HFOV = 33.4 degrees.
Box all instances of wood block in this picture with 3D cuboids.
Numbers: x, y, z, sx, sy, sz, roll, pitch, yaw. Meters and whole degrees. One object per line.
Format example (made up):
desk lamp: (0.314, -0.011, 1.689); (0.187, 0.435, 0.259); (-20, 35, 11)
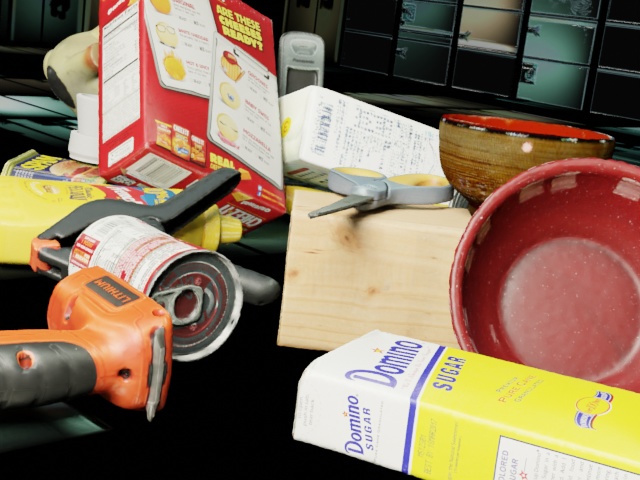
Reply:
wood block: (0.080, 0.028, 0.703); (0.206, 0.090, 0.091); (6, 12, -1)

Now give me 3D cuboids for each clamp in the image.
clamp: (-0.112, 0.010, 0.748); (0.171, 0.039, 0.120); (-15, 53, -25)

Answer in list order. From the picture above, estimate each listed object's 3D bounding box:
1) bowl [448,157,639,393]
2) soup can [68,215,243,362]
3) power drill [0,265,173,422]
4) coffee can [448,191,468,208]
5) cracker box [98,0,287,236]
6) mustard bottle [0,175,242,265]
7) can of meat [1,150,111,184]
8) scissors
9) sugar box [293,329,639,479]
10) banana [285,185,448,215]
bowl: (0.152, 0.037, 0.616); (0.162, 0.162, 0.055); (7, -12, 1)
soup can: (-0.104, 0.027, 0.657); (0.068, 0.068, 0.102); (-3, 16, -39)
power drill: (-0.182, 0.053, 0.529); (0.187, 0.057, 0.185); (-6, 22, -37)
coffee can: (0.194, -0.012, 0.910); (0.140, 0.103, 0.103); (-1, 15, -30)
cracker box: (-0.113, -0.128, 0.933); (0.072, 0.213, 0.164); (-26, -34, 34)
mustard bottle: (-0.154, -0.012, 0.819); (0.191, 0.058, 0.096); (3, 20, -19)
can of meat: (-0.218, -0.038, 0.909); (0.084, 0.057, 0.102); (9, 12, -1)
scissors: (0.017, -0.031, 0.686); (0.096, 0.016, 0.201); (12, 13, 34)
sugar box: (0.085, 0.090, 0.529); (0.176, 0.048, 0.093); (14, 15, 25)
banana: (0.053, -0.026, 1.000); (0.198, 0.037, 0.069); (4, -31, 13)
